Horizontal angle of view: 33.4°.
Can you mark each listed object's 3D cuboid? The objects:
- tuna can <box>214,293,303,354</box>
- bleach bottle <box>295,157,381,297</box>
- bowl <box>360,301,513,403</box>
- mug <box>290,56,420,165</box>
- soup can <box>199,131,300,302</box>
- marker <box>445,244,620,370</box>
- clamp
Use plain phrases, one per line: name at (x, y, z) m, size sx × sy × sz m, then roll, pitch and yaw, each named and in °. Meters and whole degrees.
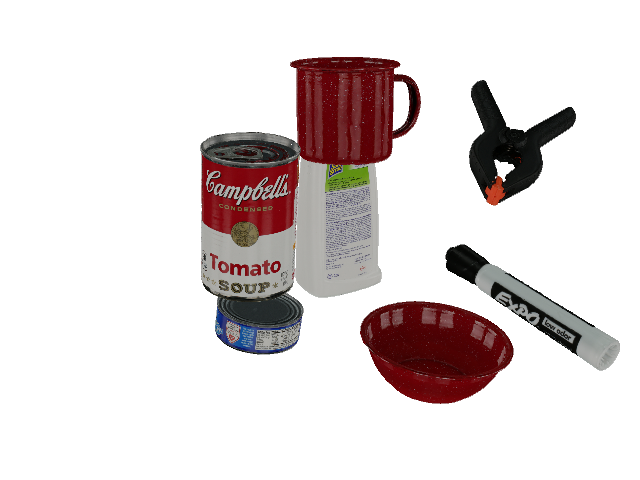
tuna can at (-0.061, 0.078, 1.053) m, size 0.086 × 0.034 × 0.086 m, roll 7°, pitch 22°, yaw -3°
bleach bottle at (0.024, -0.063, 1.194) m, size 0.102 × 0.251 × 0.068 m, roll -14°, pitch 31°, yaw -30°
bowl at (0.119, 0.125, 1.129) m, size 0.162 × 0.055 × 0.162 m, roll 5°, pitch 25°, yaw -2°
mug at (0.032, -0.112, 0.911) m, size 0.117 × 0.081 × 0.093 m, roll -7°, pitch 17°, yaw -24°
soup can at (-0.050, -0.017, 0.740) m, size 0.068 × 0.102 × 0.068 m, roll 2°, pitch 23°, yaw -1°
marker at (0.116, 0.035, 0.607) m, size 0.020 × 0.020 × 0.121 m, roll 0°, pitch 27°, yaw -44°
clamp at (0.200, -0.111, 1.169) m, size 0.120 × 0.039 × 0.171 m, roll 21°, pitch 49°, yaw 17°
